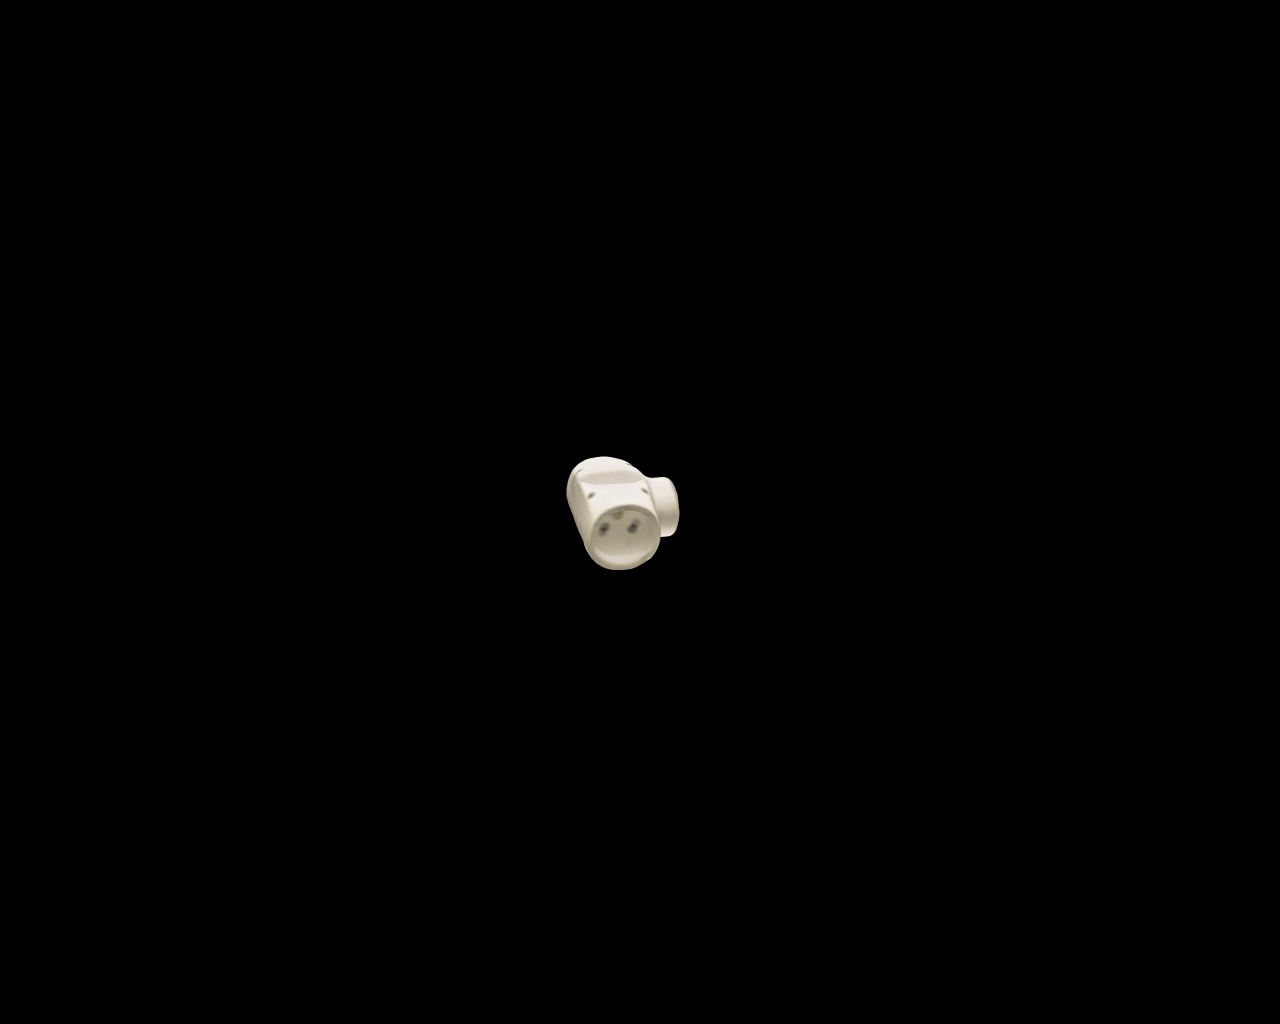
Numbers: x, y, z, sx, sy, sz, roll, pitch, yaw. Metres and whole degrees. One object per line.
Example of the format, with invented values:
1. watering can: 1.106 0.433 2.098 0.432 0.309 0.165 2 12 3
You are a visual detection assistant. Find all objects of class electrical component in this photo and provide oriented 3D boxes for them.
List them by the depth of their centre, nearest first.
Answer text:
1. electrical component: 0.001 -0.003 0.650 0.079 0.043 0.077 -5 25 -10
